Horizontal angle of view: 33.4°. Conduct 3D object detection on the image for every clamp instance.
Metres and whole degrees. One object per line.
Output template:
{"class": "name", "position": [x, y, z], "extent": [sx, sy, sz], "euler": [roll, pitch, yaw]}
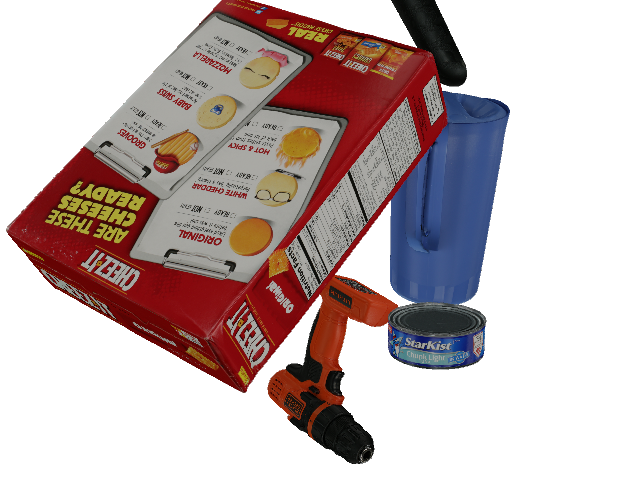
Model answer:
{"class": "clamp", "position": [0.046, -0.210, 0.743], "extent": [0.210, 0.164, 0.036], "euler": [25, -25, -12]}

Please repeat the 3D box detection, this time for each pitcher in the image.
{"class": "pitcher", "position": [0.138, -0.046, 1.250], "extent": [0.149, 0.243, 0.145], "euler": [-7, 25, -21]}

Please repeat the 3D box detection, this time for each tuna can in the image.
{"class": "tuna can", "position": [0.101, 0.083, 0.935], "extent": [0.086, 0.034, 0.086], "euler": [0, 15, 0]}

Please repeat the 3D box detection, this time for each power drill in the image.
{"class": "power drill", "position": [0.023, 0.146, 1.250], "extent": [0.057, 0.188, 0.185], "euler": [14, 12, -42]}

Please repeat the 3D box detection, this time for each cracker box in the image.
{"class": "cracker box", "position": [-0.050, -0.038, 0.631], "extent": [0.164, 0.213, 0.072], "euler": [23, -25, 33]}
